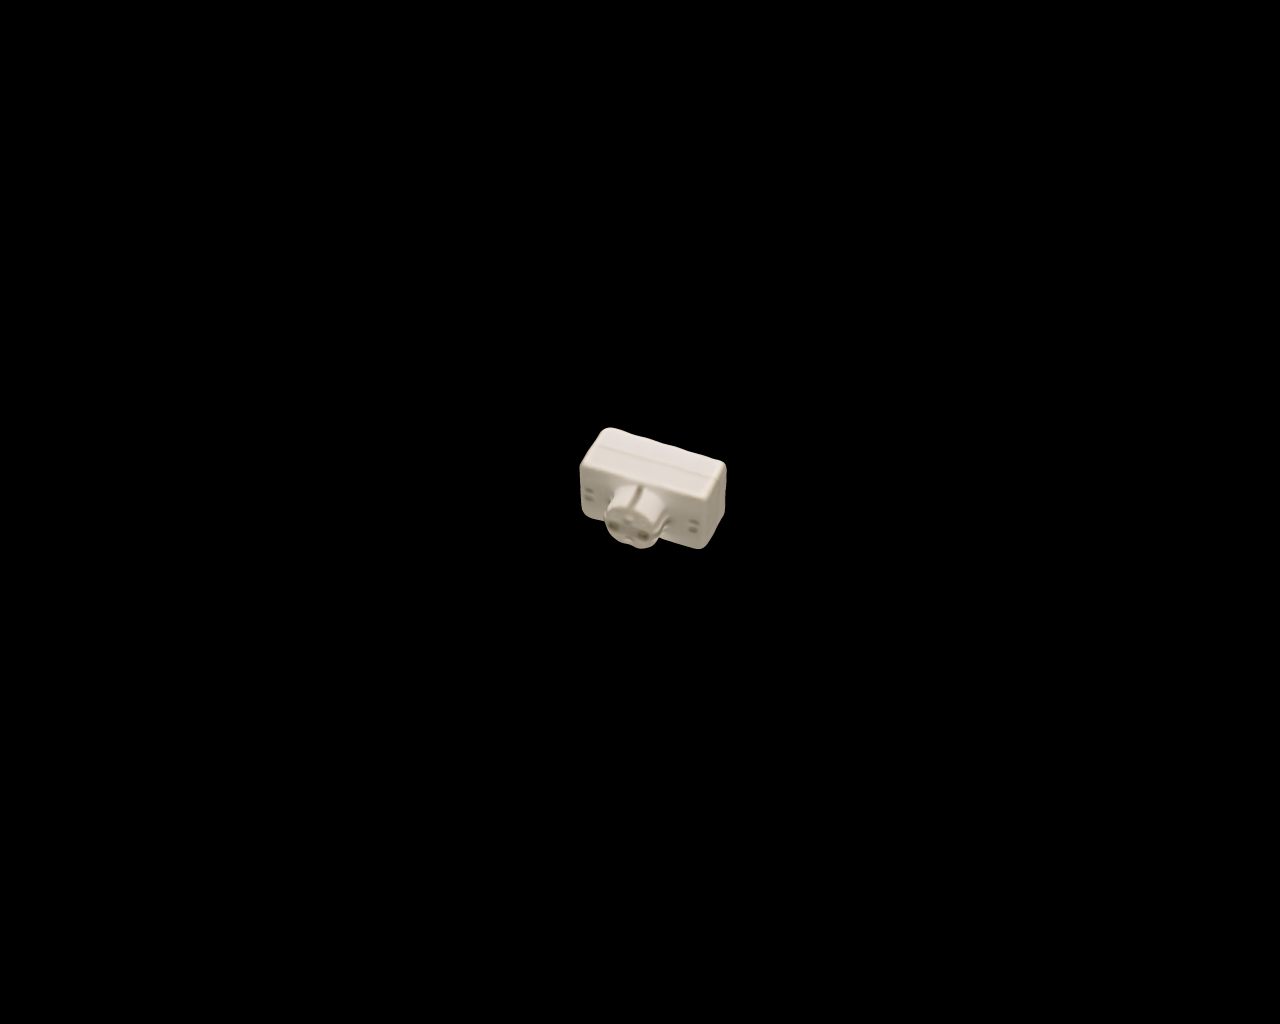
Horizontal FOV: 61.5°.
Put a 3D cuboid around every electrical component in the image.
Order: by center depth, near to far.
[{"bbox_3d":[0.001,-0.003,0.650,0.083,0.047,0.076,17,48,16],"label":"electrical component"}]
